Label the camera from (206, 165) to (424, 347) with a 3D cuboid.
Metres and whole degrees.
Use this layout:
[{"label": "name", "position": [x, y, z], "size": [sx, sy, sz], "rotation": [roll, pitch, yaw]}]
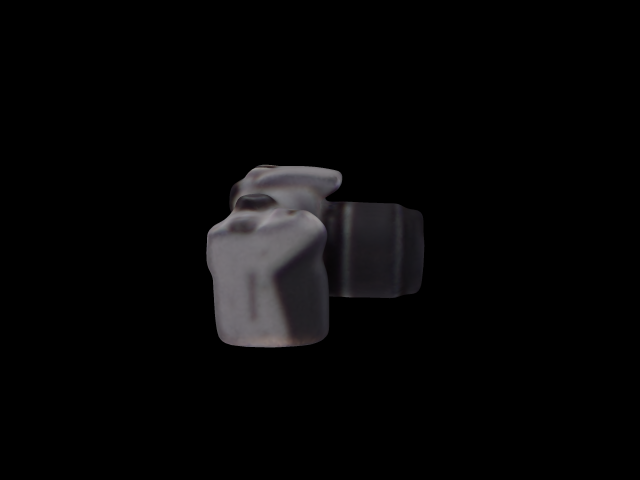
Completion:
[{"label": "camera", "position": [0.004, 0.001, 0.400], "size": [0.136, 0.101, 0.143], "rotation": [1, 15, 5]}]
